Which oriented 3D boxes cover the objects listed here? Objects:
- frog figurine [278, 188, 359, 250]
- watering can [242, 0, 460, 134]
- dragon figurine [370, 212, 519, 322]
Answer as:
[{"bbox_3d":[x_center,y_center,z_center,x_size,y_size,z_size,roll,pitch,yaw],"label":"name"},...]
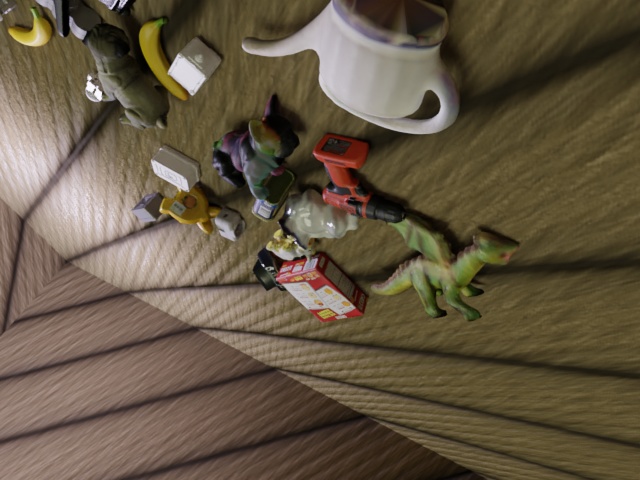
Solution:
[{"bbox_3d":[0.003,-0.058,1.144,0.158,0.125,0.135,-22,120,15],"label":"frog figurine"},{"bbox_3d":[0.037,-0.262,0.702,0.349,0.106,0.220,28,153,8],"label":"watering can"},{"bbox_3d":[0.219,0.039,1.080,0.409,0.124,0.239,0,122,46],"label":"dragon figurine"}]
